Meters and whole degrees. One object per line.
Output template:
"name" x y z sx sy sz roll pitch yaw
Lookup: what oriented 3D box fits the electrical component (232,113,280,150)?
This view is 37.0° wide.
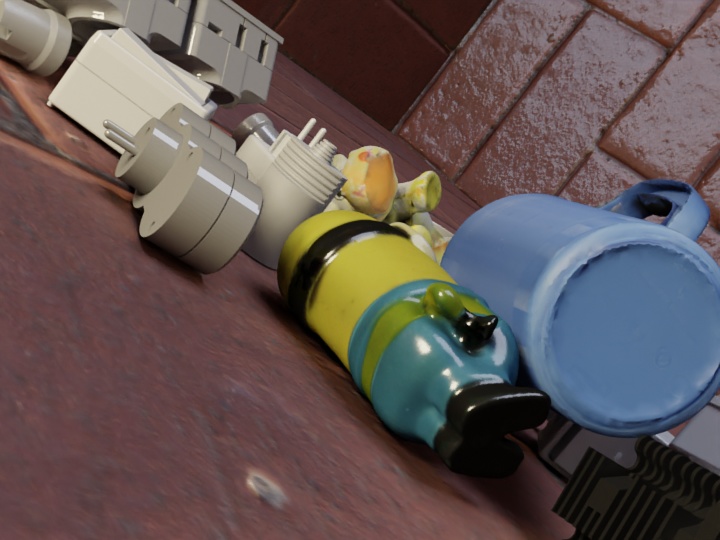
"electrical component" -0.085 -0.109 0.949 0.046 0.040 0.040 47 11 16

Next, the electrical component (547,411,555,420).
"electrical component" 0.156 0.111 0.781 0.062 0.048 0.048 32 8 9

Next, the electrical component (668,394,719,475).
"electrical component" 0.246 0.145 0.649 0.109 0.056 0.108 28 -35 38

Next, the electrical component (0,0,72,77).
"electrical component" -0.205 -0.144 0.650 0.046 0.040 0.040 21 19 -48

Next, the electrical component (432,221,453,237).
"electrical component" 0.046 -0.024 0.954 0.099 0.064 0.099 37 9 -7

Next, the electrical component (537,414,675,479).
"electrical component" 0.173 0.125 0.717 0.096 0.061 0.061 39 9 4

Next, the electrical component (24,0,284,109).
"electrical component" -0.154 -0.169 0.748 0.105 0.060 0.186 4 -12 33

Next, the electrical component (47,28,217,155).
"electrical component" -0.128 -0.100 0.655 0.096 0.061 0.061 37 9 -10

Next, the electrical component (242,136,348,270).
"electrical component" -0.042 -0.045 0.656 0.043 0.081 0.043 37 9 -7

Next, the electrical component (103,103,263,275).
"electrical component" -0.102 -0.054 0.558 0.074 0.052 0.138 34 10 -26

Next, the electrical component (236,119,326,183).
"electrical component" -0.052 -0.076 0.787 0.047 0.076 0.065 31 11 -39
